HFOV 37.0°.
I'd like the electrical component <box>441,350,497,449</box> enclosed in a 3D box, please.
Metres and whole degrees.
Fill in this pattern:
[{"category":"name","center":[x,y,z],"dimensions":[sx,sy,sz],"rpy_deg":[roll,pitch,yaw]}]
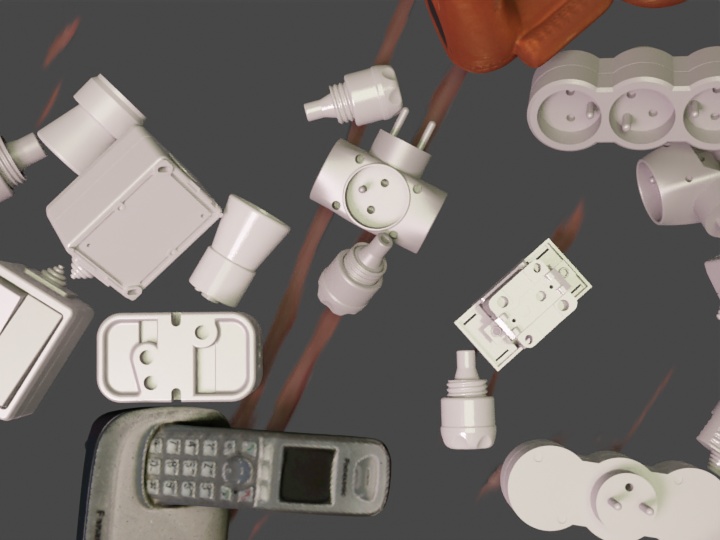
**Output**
[{"category":"electrical component","center":[0.068,0.082,0.680],"dimensions":[0.035,0.035,0.061],"rpy_deg":[-2,85,0]}]

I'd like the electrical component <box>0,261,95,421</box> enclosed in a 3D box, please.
[{"category":"electrical component","center":[-0.214,0.038,0.669],"dimensions":[0.062,0.061,0.096],"rpy_deg":[32,88,1]}]

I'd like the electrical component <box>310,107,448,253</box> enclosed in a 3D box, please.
[{"category":"electrical component","center":[0.020,-0.063,0.679],"dimensions":[0.077,0.044,0.079],"rpy_deg":[27,98,1]}]

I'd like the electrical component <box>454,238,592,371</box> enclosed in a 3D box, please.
[{"category":"electrical component","center":[0.103,0.021,0.669],"dimensions":[0.081,0.064,0.042],"rpy_deg":[-42,87,-1]}]

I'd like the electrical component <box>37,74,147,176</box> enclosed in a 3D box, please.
[{"category":"electrical component","center":[-0.169,-0.091,0.683],"dimensions":[0.045,0.045,0.055],"rpy_deg":[44,88,2]}]

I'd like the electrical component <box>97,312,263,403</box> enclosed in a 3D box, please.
[{"category":"electrical component","center":[-0.109,0.053,0.669],"dimensions":[0.095,0.059,0.053],"rpy_deg":[-1,87,0]}]

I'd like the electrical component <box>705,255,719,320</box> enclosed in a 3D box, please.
[{"category":"electrical component","center":[0.262,0.000,0.670],"dimensions":[0.096,0.061,0.061],"rpy_deg":[-25,88,-1]}]

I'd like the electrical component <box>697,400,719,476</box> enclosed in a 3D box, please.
[{"category":"electrical component","center":[0.245,0.094,0.675],"dimensions":[0.043,0.043,0.081],"rpy_deg":[36,88,2]}]

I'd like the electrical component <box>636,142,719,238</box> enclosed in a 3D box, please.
[{"category":"electrical component","center":[0.224,-0.047,0.670],"dimensions":[0.077,0.043,0.079],"rpy_deg":[-17,48,-1]}]

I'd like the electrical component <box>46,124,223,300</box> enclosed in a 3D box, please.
[{"category":"electrical component","center":[-0.146,-0.033,0.666],"dimensions":[0.096,0.061,0.061],"rpy_deg":[-43,44,0]}]

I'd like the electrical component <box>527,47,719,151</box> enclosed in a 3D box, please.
[{"category":"electrical component","center":[0.178,-0.116,0.676],"dimensions":[0.138,0.073,0.052],"rpy_deg":[1,130,14]}]

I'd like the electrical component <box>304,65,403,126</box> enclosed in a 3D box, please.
[{"category":"electrical component","center":[-0.005,-0.108,0.689],"dimensions":[0.061,0.035,0.035],"rpy_deg":[-15,88,1]}]

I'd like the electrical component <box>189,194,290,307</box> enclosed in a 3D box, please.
[{"category":"electrical component","center":[-0.079,-0.010,0.682],"dimensions":[0.044,0.044,0.065],"rpy_deg":[31,93,1]}]

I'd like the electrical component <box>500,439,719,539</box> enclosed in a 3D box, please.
[{"category":"electrical component","center":[0.159,0.140,0.658],"dimensions":[0.138,0.073,0.052],"rpy_deg":[9,87,0]}]

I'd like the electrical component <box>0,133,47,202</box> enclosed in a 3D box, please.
[{"category":"electrical component","center":[-0.231,-0.066,0.683],"dimensions":[0.062,0.048,0.048],"rpy_deg":[-29,88,-8]}]

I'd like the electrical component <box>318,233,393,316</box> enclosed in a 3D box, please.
[{"category":"electrical component","center":[0.000,0.000,0.672],"dimensions":[0.035,0.035,0.061],"rpy_deg":[41,129,2]}]
